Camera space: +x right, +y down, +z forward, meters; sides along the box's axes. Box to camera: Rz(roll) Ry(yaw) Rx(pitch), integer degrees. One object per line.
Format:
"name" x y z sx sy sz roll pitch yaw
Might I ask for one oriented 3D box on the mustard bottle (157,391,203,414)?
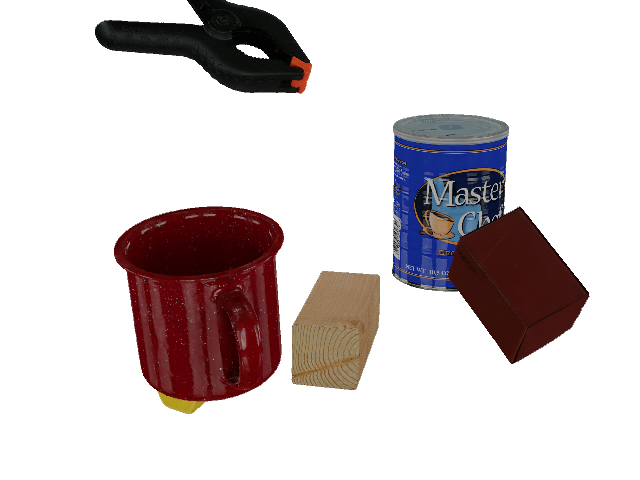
"mustard bottle" -0.098 0.093 1.102 0.058 0.096 0.191 12 27 23

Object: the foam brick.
"foam brick" 0.128 0.029 0.697 0.051 0.078 0.053 -25 -27 -17

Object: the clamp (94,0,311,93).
"clamp" -0.084 -0.177 0.870 0.171 0.120 0.039 21 -26 -4

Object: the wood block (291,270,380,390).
"wood block" 0.025 0.121 1.492 0.091 0.090 0.206 4 19 10

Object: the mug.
"mug" -0.059 0.040 0.589 0.093 0.081 0.117 -15 28 -24

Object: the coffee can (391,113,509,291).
"coffee can" 0.117 -0.036 0.970 0.103 0.140 0.103 -1 18 0
